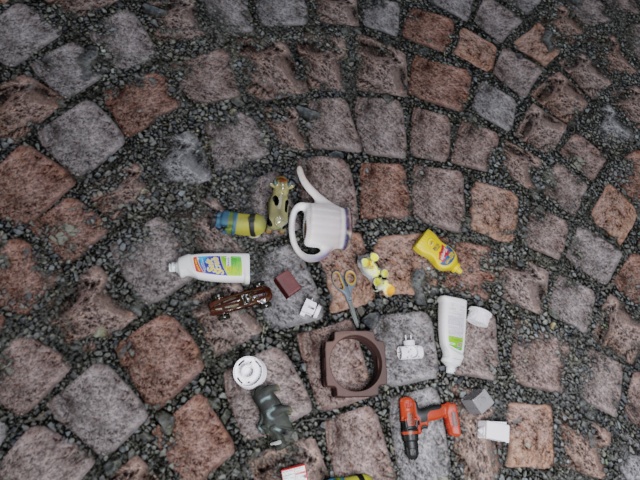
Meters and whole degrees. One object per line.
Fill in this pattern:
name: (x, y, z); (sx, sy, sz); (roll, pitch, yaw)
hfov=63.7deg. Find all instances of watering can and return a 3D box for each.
watering can: (0.005, -0.089, 1.774); (0.224, 0.102, 0.353); (6, 69, -12)
